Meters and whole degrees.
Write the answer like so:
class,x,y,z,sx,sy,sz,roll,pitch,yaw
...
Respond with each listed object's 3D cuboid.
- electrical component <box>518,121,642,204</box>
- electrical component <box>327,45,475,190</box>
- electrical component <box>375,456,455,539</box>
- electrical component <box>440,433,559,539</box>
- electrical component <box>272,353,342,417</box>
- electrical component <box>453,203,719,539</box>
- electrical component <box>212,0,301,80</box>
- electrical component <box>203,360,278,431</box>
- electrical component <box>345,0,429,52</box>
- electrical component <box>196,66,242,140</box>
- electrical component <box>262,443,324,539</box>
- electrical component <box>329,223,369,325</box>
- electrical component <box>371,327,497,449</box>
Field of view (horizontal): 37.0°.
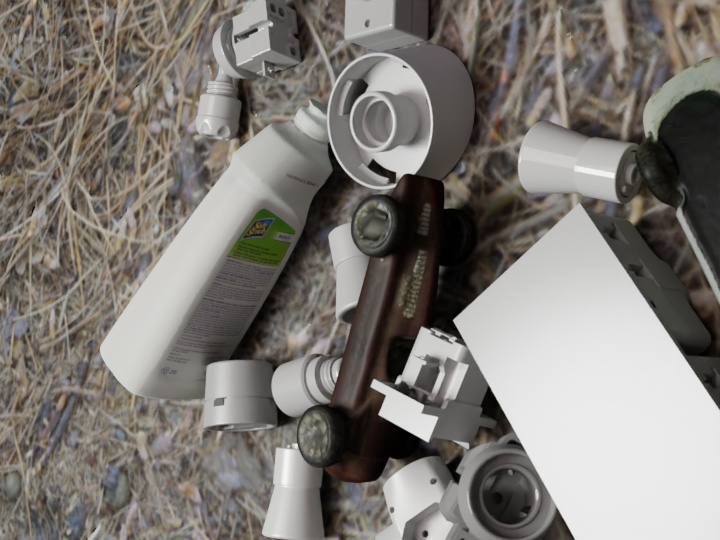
class,x,y,z,sx,sy,sz,roll,pitch,yaw
electrical component,0.131,-0.060,0.624,0.065,0.044,0.044,17,96,39
electrical component,0.028,-0.102,0.728,0.099,0.064,0.099,9,104,39
electrical component,0.037,0.171,0.675,0.079,0.043,0.077,-38,59,14
electrical component,0.081,0.130,0.616,0.058,0.057,0.078,31,75,2
electrical component,-0.027,0.078,0.757,0.078,0.040,0.040,-21,71,40
electrical component,0.144,0.071,0.580,0.105,0.060,0.186,-46,56,30
electrical component,-0.081,-0.177,0.837,0.055,0.048,0.066,-15,74,34
electrical component,-0.090,0.094,0.806,0.055,0.055,0.047,-16,71,42
electrical component,0.006,-0.201,0.735,0.047,0.076,0.083,-3,83,43
electrical component,-0.112,-0.137,0.869,0.035,0.035,0.061,8,88,44
electrical component,-0.045,0.157,0.765,0.044,0.044,0.065,-5,77,43
electrical component,0.000,0.000,0.741,0.044,0.044,0.065,-30,61,38
electrical component,0.051,0.070,0.657,0.042,0.081,0.063,25,93,40
